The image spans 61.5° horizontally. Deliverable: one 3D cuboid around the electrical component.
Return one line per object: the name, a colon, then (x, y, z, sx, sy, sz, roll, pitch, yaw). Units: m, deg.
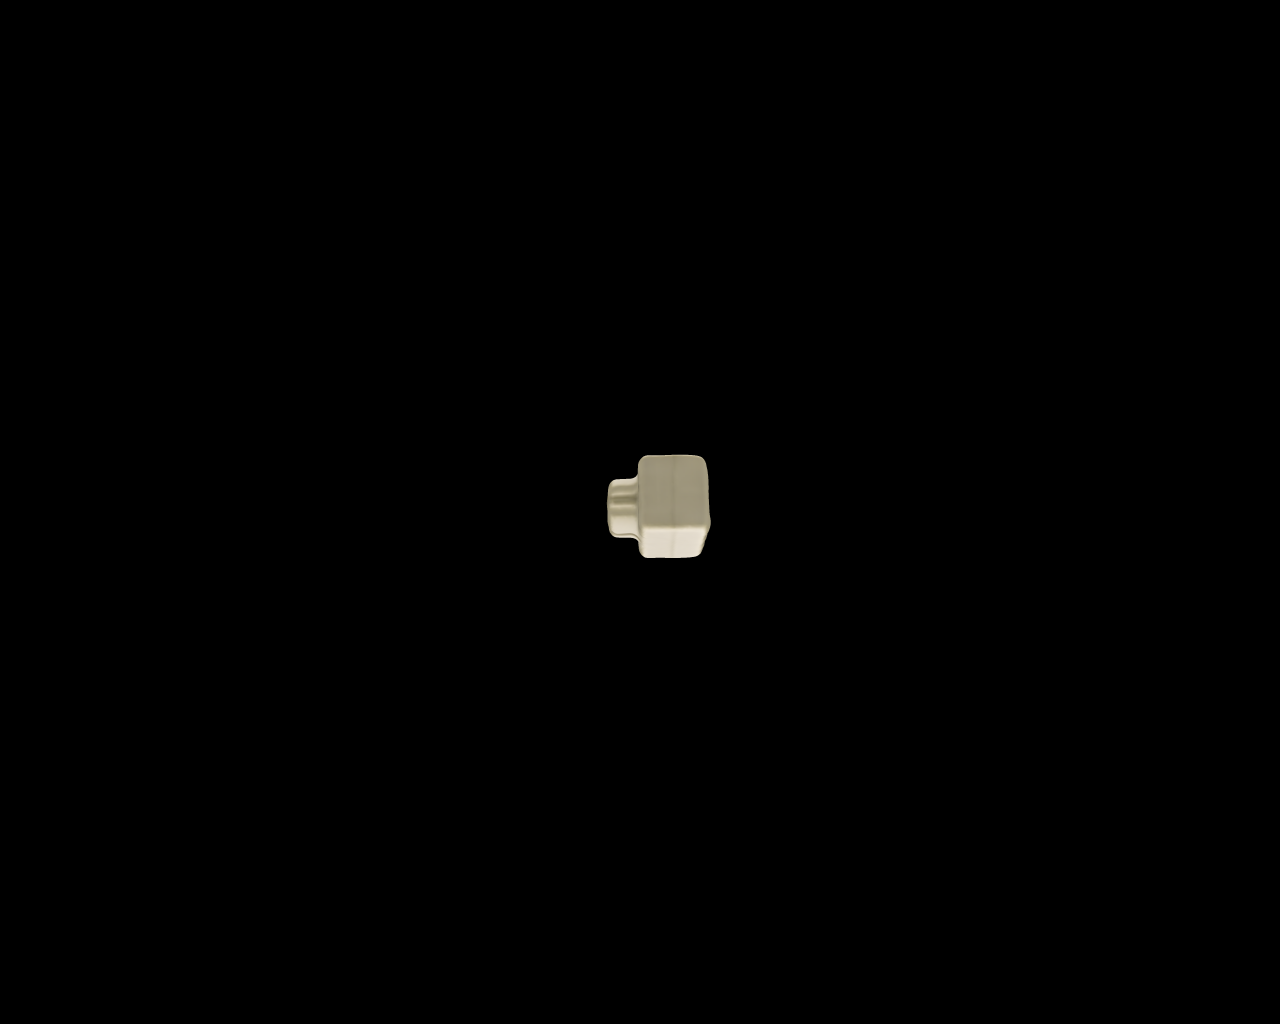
electrical component: (0.001, -0.003, 0.650, 0.077, 0.047, 0.065, 0, -17, 0)
